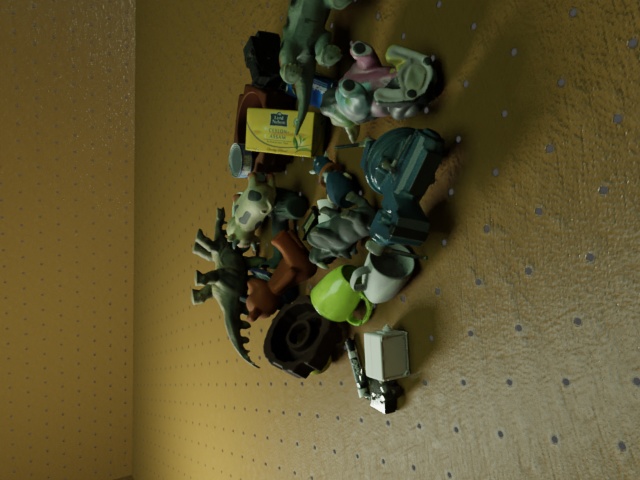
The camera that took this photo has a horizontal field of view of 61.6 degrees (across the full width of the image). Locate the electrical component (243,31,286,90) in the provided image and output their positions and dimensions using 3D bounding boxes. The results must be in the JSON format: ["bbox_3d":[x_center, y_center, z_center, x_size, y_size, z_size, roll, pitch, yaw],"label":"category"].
[{"bbox_3d":[-0.118,-0.428,1.276,0.058,0.115,0.134,-33,66,54],"label":"electrical component"}]

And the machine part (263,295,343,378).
[{"bbox_3d":[-0.036,0.203,1.130,0.179,0.056,0.179,-24,44,26],"label":"machine part"}]

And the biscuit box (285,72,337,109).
[{"bbox_3d":[-0.004,-0.319,1.143,0.203,0.059,0.062,40,125,51],"label":"biscuit box"}]

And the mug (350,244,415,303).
[{"bbox_3d":[0.105,0.069,0.953,0.081,0.109,0.107,58,153,31],"label":"mug"}]

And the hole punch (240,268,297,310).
[{"bbox_3d":[-0.123,0.124,1.333,0.142,0.115,0.092,3,78,55],"label":"hole punch"}]

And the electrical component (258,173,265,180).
[{"bbox_3d":[-0.152,-0.160,1.445,0.063,0.021,0.094,43,127,49],"label":"electrical component"}]

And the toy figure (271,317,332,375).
[{"bbox_3d":[-0.039,0.229,1.222,0.082,0.089,0.180,-55,40,2],"label":"toy figure"}]

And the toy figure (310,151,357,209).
[{"bbox_3d":[0.028,-0.123,1.108,0.155,0.064,0.057,60,178,46],"label":"toy figure"}]

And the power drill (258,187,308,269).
[{"bbox_3d":[-0.109,-0.030,1.339,0.232,0.086,0.207,3,88,57],"label":"power drill"}]

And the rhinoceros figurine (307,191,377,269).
[{"bbox_3d":[0.041,-0.014,1.056,0.190,0.112,0.073,-36,29,39],"label":"rhinoceros figurine"}]

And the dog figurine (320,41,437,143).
[{"bbox_3d":[0.095,-0.244,0.946,0.219,0.192,0.108,92,-172,-78],"label":"dog figurine"}]

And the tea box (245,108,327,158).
[{"bbox_3d":[-0.076,-0.238,1.188,0.170,0.068,0.098,9,103,25],"label":"tea box"}]

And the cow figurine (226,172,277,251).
[{"bbox_3d":[-0.166,-0.059,1.287,0.195,0.085,0.127,-45,47,44],"label":"cow figurine"}]

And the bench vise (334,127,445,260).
[{"bbox_3d":[0.117,-0.098,0.896,0.241,0.129,0.223,-120,35,-53],"label":"bench vise"}]

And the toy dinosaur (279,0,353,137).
[{"bbox_3d":[-0.018,-0.424,1.052,0.192,0.131,0.404,-101,29,-60],"label":"toy dinosaur"}]

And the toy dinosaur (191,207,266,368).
[{"bbox_3d":[-0.241,0.115,1.435,0.105,0.198,0.471,121,147,-56],"label":"toy dinosaur"}]

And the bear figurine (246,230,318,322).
[{"bbox_3d":[-0.105,0.083,1.198,0.196,0.120,0.132,-38,86,10],"label":"bear figurine"}]

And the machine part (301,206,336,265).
[{"bbox_3d":[-0.002,-0.004,1.191,0.084,0.039,0.139,-56,43,34],"label":"machine part"}]

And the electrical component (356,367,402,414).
[{"bbox_3d":[0.109,0.283,1.013,0.102,0.045,0.078,19,107,58],"label":"electrical component"}]

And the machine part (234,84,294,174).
[{"bbox_3d":[-0.139,-0.280,1.352,0.202,0.087,0.200,38,125,50],"label":"machine part"}]
